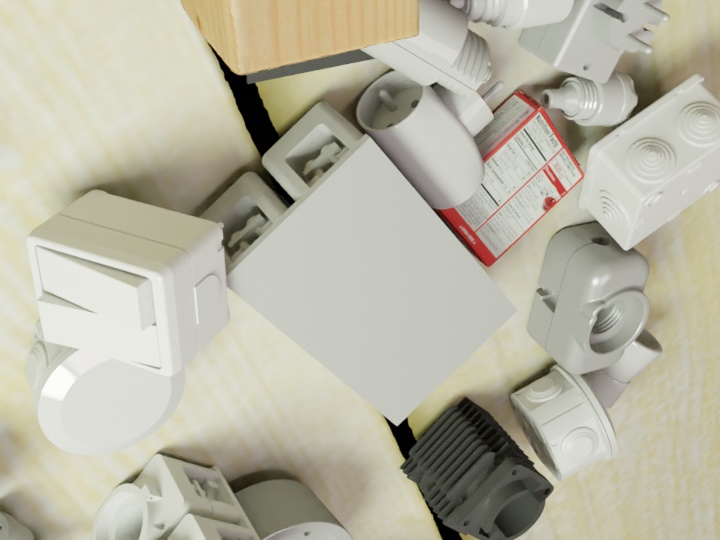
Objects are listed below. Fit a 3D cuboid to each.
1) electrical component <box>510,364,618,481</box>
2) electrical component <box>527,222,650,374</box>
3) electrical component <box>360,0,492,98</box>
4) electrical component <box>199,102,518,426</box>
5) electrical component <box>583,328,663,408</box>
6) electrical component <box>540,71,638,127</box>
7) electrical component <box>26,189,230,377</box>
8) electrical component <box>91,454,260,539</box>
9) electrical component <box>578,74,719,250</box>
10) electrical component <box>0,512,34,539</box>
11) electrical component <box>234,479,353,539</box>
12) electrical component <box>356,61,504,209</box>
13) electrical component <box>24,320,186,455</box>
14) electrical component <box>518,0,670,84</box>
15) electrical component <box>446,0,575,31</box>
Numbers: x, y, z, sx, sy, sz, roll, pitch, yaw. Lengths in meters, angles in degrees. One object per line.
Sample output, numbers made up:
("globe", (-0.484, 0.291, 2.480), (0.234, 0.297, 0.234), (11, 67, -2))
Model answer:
("electrical component", (0.153, 0.114, 0.805), (0.051, 0.080, 0.080), (-28, 134, -6))
("electrical component", (0.163, 0.023, 0.757), (0.054, 0.059, 0.095), (-11, 127, -27))
("electrical component", (0.035, -0.119, 0.556), (0.081, 0.043, 0.043), (25, 107, -26))
("electrical component", (0.000, 0.000, 0.630), (0.105, 0.060, 0.186), (-44, 135, 2))
("electrical component", (0.197, 0.074, 0.832), (0.044, 0.044, 0.065), (12, 119, -39))
("electrical component", (0.139, -0.106, 0.663), (0.061, 0.035, 0.035), (-6, 125, -29))
("electrical component", (-0.121, 0.005, 0.531), (0.061, 0.096, 0.061), (-48, 146, -50))
("electrical component", (-0.143, 0.219, 0.665), (0.060, 0.105, 0.186), (28, 104, -43))
("electrical component", (0.195, -0.066, 0.698), (0.100, 0.048, 0.099), (-35, 159, -8))
("electrical component", (-0.206, 0.172, 0.630), (0.045, 0.045, 0.055), (-38, 134, -4))
("electrical component", (-0.064, 0.191, 0.729), (0.108, 0.060, 0.108), (-18, 130, -23))
("electrical component", (0.048, -0.086, 0.610), (0.079, 0.044, 0.077), (-43, 135, 1))
("electrical component", (-0.140, 0.056, 0.584), (0.080, 0.051, 0.080), (-18, 130, -22))
("electrical component", (0.144, -0.146, 0.607), (0.047, 0.075, 0.083), (7, 117, -37))
("electrical component", (0.080, -0.151, 0.586), (0.078, 0.040, 0.040), (-14, 129, -22))
